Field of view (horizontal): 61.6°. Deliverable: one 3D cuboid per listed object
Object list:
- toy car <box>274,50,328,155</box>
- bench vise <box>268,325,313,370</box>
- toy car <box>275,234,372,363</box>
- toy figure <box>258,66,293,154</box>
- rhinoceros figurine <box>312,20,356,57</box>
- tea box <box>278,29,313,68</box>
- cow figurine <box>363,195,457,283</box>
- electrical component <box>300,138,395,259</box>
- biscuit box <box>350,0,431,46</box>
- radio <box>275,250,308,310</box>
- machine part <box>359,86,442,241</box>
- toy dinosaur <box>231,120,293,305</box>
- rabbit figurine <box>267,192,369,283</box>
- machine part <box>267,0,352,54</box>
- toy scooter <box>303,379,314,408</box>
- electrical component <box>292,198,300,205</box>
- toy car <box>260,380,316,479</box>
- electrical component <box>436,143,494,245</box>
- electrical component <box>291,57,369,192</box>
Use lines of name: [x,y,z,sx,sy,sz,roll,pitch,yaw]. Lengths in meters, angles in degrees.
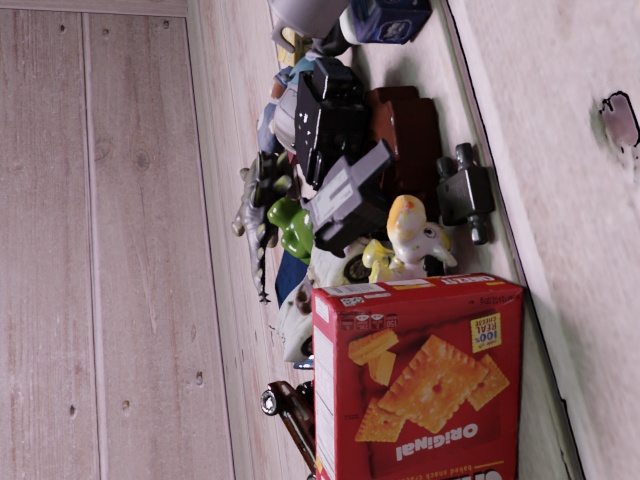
toy car: [-0.017,-0.172,0.749,0.109,0.103,0.161,43,149,14]
bench vise: [0.016,0.184,0.746,0.223,0.129,0.240,144,129,-65]
toy car: [0.003,0.056,0.625,0.201,0.056,0.074,-64,30,26]
toy figure: [-0.068,-0.225,0.917,0.064,0.058,0.154,41,121,55]
rhinoceros figurine: [0.017,-0.343,0.715,0.112,0.073,0.190,-147,52,-82]
tea box: [-0.021,-0.354,0.822,0.098,0.068,0.169,-126,34,-59]
cow figurine: [0.090,0.036,0.524,0.068,0.098,0.167,-86,10,-51]
electrical component: [0.037,-0.046,0.539,0.119,0.047,0.075,-44,44,24]
biscuit box: [0.062,-0.312,0.580,0.059,0.063,0.202,137,126,-67]
radio: [-0.020,0.069,0.918,0.229,0.073,0.131,110,151,-50]
machine part: [0.075,-0.082,0.606,0.179,0.056,0.179,177,90,-73]
toy dinosaur: [-0.118,-0.068,1.098,0.198,0.105,0.471,120,150,-58]
rabbit figurine: [-0.001,-0.002,0.716,0.170,0.121,0.159,145,110,-88]
machine part: [0.021,-0.281,0.508,0.243,0.079,0.079,-45,48,39]
toy scooter: [0.002,0.278,0.890,0.184,0.075,0.135,169,96,-69]
electrical component: [-0.036,-0.032,0.985,0.078,0.045,0.102,140,124,-67]
toy car: [-0.011,0.280,0.776,0.053,0.089,0.202,-56,52,26]
electrical component: [0.131,-0.038,0.493,0.063,0.021,0.094,139,124,-69]
electrical component: [0.008,-0.139,0.629,0.115,0.058,0.134,-115,28,-51]
